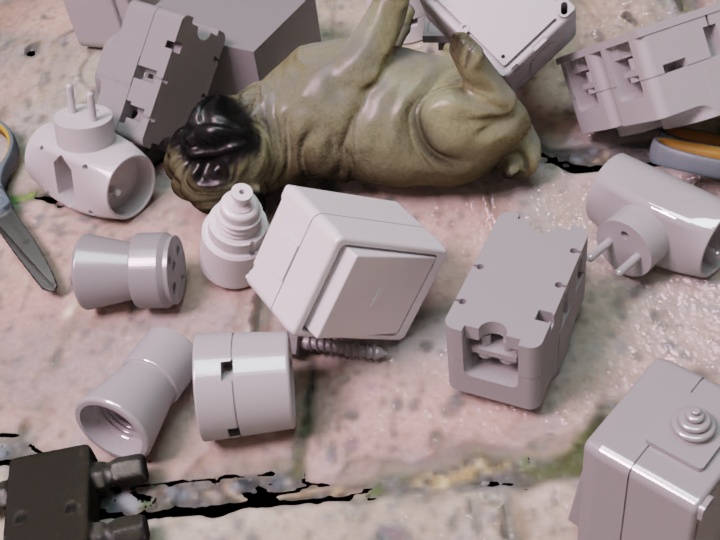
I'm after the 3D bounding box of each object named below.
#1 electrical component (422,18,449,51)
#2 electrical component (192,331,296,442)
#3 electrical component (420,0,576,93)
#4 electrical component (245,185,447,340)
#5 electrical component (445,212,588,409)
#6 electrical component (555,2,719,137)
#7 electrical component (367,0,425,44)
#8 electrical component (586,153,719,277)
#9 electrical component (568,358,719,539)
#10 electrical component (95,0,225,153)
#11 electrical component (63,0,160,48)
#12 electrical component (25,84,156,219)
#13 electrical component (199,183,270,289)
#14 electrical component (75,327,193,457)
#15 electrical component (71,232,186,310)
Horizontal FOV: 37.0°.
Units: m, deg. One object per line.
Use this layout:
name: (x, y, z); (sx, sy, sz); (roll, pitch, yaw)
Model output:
electrical component: (0.091, -0.188, 0.773); (0.079, 0.063, 0.121); (2, 45, 10)
electrical component: (-0.058, 0.058, 0.549); (0.047, 0.055, 0.055); (-5, 44, -2)
electrical component: (0.083, -0.165, 0.678); (0.062, 0.061, 0.096); (-43, 78, 4)
electrical component: (0.000, 0.000, 0.576); (0.096, 0.061, 0.061); (5, 30, -41)
electrical component: (0.083, 0.023, 0.562); (0.050, 0.055, 0.089); (14, 48, 21)
electrical component: (0.233, -0.137, 0.664); (0.186, 0.060, 0.105); (-20, 7, -13)
electrical component: (0.031, -0.205, 0.812); (0.055, 0.047, 0.055); (-4, 44, 4)
electrical component: (0.160, -0.022, 0.605); (0.079, 0.044, 0.077); (-37, 51, -27)
electrical component: (0.130, 0.085, 0.461); (0.061, 0.096, 0.062); (28, 54, 32)
electrical component: (-0.139, -0.129, 0.725); (0.056, 0.050, 0.089); (22, 95, 27)
electrical component: (-0.188, -0.233, 0.825); (0.057, 0.113, 0.078); (8, 46, 20)
electrical component: (-0.175, -0.080, 0.690); (0.077, 0.079, 0.043); (23, 39, 28)
electrical component: (-0.071, -0.022, 0.619); (0.040, 0.078, 0.040); (5, 57, -8)
electrical component: (-0.112, 0.061, 0.563); (0.044, 0.044, 0.065); (12, 43, 20)
electrical component: (-0.133, 0.000, 0.625); (0.055, 0.045, 0.045); (-1, 44, 7)
